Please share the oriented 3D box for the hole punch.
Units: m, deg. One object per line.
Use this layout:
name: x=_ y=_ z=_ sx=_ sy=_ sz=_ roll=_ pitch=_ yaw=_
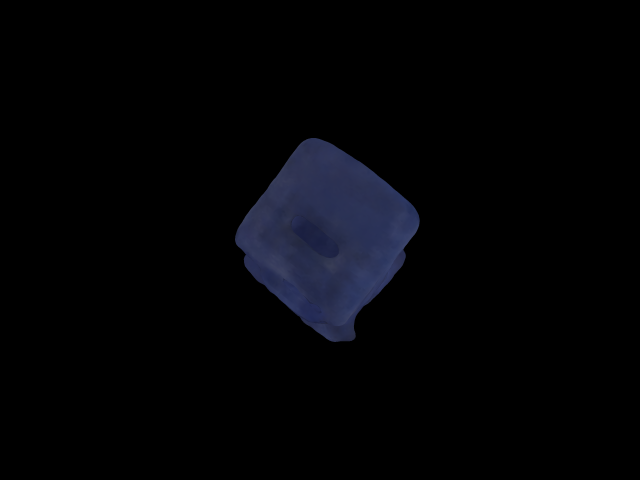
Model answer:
hole punch: x=0.004 y=0.001 z=0.400 sx=0.108 sy=0.091 sz=0.101 roll=38 pitch=71 yaw=16
